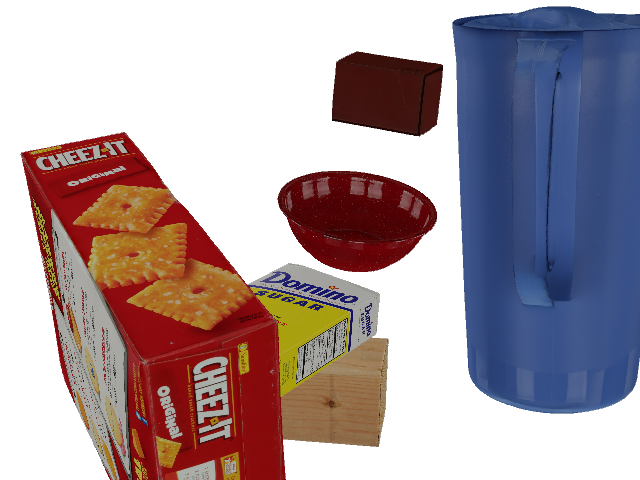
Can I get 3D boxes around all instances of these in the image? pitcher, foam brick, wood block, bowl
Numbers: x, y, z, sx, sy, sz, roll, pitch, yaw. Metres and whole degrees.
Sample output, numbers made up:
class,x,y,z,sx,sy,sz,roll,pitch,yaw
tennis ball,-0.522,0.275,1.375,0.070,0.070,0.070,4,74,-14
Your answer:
class,x,y,z,sx,sy,sz,roll,pitch,yaw
pitcher,0.144,-0.019,0.655,0.149,0.243,0.145,-9,17,-24
foam brick,0.054,-0.121,0.872,0.078,0.051,0.052,13,22,20
wood block,-0.034,0.157,1.159,0.206,0.091,0.090,4,21,8
bowl,0.035,-0.014,1.084,0.162,0.055,0.162,5,28,-3

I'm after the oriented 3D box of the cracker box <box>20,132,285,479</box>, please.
class,x,y,z,sx,sy,sz,roll,pitch,yaw
cracker box,-0.090,0.060,0.571,0.072,0.164,0.214,-15,35,-21

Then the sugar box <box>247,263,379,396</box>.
class,x,y,z,sx,sy,sz,roll,pitch,yaw
sugar box,-0.039,0.072,0.815,0.093,0.048,0.175,18,30,30
